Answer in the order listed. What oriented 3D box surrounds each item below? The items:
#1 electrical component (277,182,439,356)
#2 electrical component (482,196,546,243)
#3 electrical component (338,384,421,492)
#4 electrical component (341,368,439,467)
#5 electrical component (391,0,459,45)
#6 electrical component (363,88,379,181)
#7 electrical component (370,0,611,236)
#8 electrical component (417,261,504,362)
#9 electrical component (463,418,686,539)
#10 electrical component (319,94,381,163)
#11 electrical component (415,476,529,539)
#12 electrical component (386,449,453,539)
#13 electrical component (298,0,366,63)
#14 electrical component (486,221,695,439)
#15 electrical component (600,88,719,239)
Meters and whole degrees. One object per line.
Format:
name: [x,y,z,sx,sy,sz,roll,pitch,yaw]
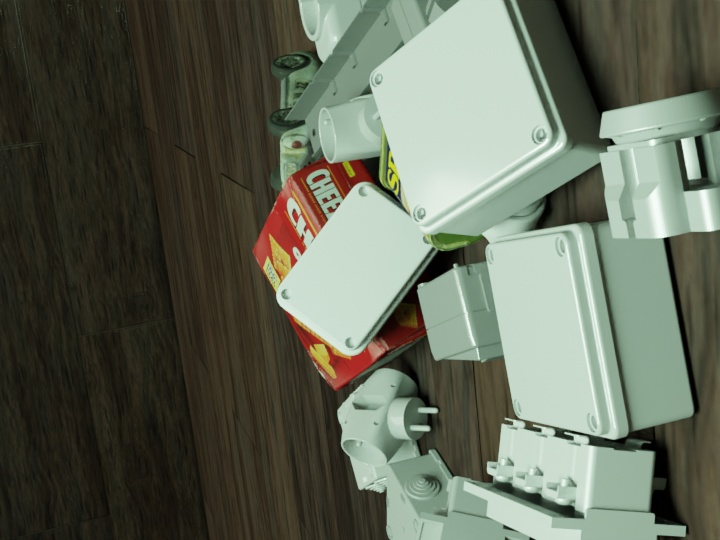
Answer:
electrical component: [0.000,0.000,0.803,0.078,0.113,0.057,37,179,6]
electrical component: [0.093,-0.046,0.655,0.062,0.043,0.043,109,147,-56]
electrical component: [0.017,0.161,1.035,0.099,0.048,0.099,121,134,-68]
electrical component: [0.032,0.129,0.940,0.079,0.077,0.043,-3,136,38]
electrical component: [0.060,-0.163,0.686,0.075,0.047,0.083,111,145,-61]
electrical component: [-0.009,-0.125,0.951,0.079,0.044,0.077,-128,32,-59]
electrical component: [0.070,-0.089,0.607,0.109,0.056,0.108,-33,65,39]
electrical component: [0.084,0.027,0.697,0.096,0.062,0.061,143,116,-72]
electrical component: [0.120,0.123,0.620,0.121,0.079,0.063,173,104,-74]
electrical component: [0.015,-0.112,0.817,0.079,0.077,0.044,152,108,-73]
electrical component: [0.079,0.216,0.818,0.121,0.079,0.063,96,-174,-45]
electrical component: [0.058,0.219,0.931,0.099,0.048,0.099,-125,29,-55]
electrical component: [-0.014,-0.219,0.881,0.054,0.059,0.095,153,105,-73]
electrical component: [0.121,0.029,0.583,0.109,0.056,0.108,172,87,-74]
electrical component: [0.138,-0.047,0.476,0.078,0.058,0.057,-174,71,-73]
